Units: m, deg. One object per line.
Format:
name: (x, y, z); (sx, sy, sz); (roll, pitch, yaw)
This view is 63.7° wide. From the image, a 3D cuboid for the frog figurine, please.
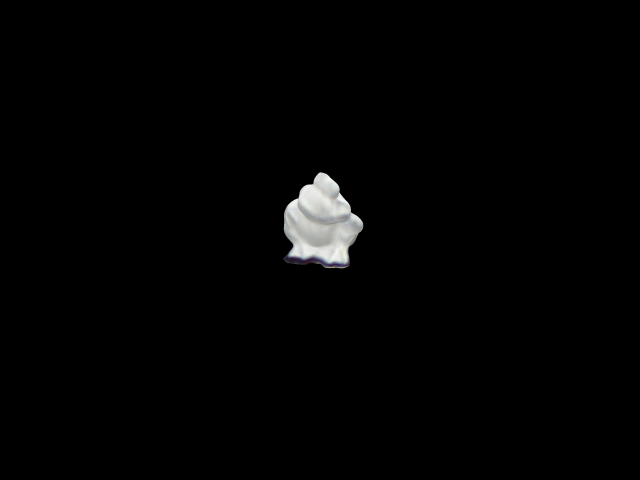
frog figurine: (0.003, -0.043, 0.850); (0.138, 0.156, 0.124); (18, 31, 32)
